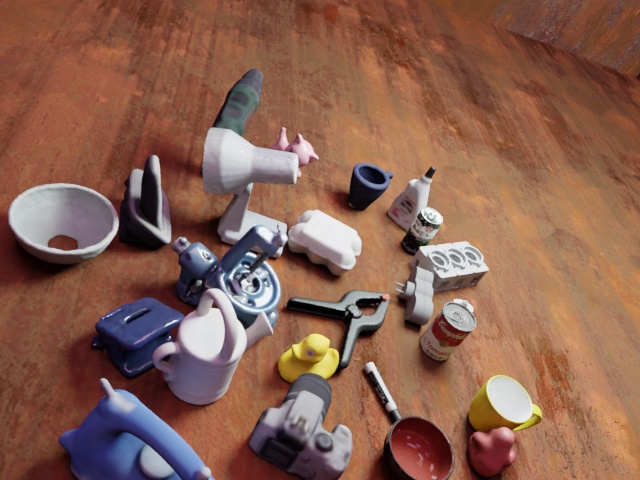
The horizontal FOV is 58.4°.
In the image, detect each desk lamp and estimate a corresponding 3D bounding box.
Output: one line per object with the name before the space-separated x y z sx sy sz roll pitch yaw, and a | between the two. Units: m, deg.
desk lamp | -0.136 -0.096 1.093 0.203 0.213 0.118 18 41 -10

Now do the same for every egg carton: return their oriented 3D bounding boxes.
egg carton | 0.011 0.004 1.176 0.150 0.069 0.107 28 40 2

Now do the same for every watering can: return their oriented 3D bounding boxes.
watering can | -0.154 0.145 0.840 0.100 0.194 0.173 40 42 16

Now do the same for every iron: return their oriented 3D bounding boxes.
iron | -0.195 0.279 0.715 0.258 0.141 0.119 34 41 9

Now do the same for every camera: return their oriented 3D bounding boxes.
camera | -0.012 0.270 0.855 0.143 0.100 0.137 28 40 2

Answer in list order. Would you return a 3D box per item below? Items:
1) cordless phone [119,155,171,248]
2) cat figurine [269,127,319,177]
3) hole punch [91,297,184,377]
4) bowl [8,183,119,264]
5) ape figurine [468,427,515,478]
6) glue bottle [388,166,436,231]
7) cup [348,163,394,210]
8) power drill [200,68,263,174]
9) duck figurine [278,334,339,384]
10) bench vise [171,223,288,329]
cordless phone | -0.301 -0.092 1.022 0.094 0.185 0.147 3 45 -25
cat figurine | -0.063 -0.206 1.323 0.067 0.117 0.127 -13 53 -37
hole punch | -0.275 0.134 0.866 0.101 0.091 0.109 41 42 17
bowl | -0.427 -0.015 0.957 0.168 0.074 0.167 15 41 -13
ape figurine | 0.290 0.343 0.946 0.077 0.092 0.076 40 42 16
glue bottle | 0.222 -0.103 1.323 0.078 0.173 0.037 42 42 18
cup | 0.115 -0.122 1.346 0.118 0.095 0.091 -14 54 -38
power drill | -0.186 -0.232 1.215 0.076 0.208 0.229 21 40 -7
duck figurine | -0.011 0.191 0.952 0.105 0.086 0.077 0 47 -28
bench vise | -0.145 0.047 0.929 0.207 0.219 0.121 18 41 -10
